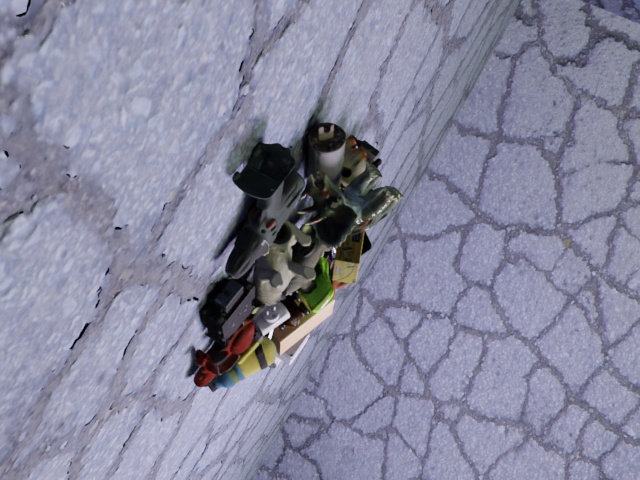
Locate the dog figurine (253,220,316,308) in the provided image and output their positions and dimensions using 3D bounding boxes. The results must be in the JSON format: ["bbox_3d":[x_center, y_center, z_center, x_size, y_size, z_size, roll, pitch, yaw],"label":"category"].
[{"bbox_3d":[-0.108,0.045,1.126,0.190,0.121,0.172,-31,-119,58],"label":"dog figurine"}]

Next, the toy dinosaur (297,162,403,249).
[{"bbox_3d":[0.081,-0.068,1.200,0.192,0.131,0.404,-39,168,12],"label":"toy dinosaur"}]

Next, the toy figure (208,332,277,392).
[{"bbox_3d":[-0.187,0.289,1.258,0.180,0.082,0.089,-36,117,-15],"label":"toy figure"}]

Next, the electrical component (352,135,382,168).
[{"bbox_3d":[0.113,-0.221,1.379,0.045,0.102,0.078,-55,177,-39],"label":"electrical component"}]

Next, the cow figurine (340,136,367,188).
[{"bbox_3d":[0.069,-0.160,1.326,0.127,0.085,0.194,-35,157,4],"label":"cow figurine"}]

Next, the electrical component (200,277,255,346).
[{"bbox_3d":[-0.184,0.135,1.082,0.115,0.058,0.134,-56,167,-30],"label":"electrical component"}]

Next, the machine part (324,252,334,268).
[{"bbox_3d":[-0.010,0.089,1.676,0.179,0.056,0.179,-57,166,-22],"label":"machine part"}]

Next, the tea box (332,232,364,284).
[{"bbox_3d":[0.079,0.020,1.439,0.098,0.068,0.170,94,7,-49],"label":"tea box"}]

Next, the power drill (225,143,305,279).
[{"bbox_3d":[-0.100,-0.055,0.937,0.232,0.086,0.207,-57,163,-24],"label":"power drill"}]

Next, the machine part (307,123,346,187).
[{"bbox_3d":[0.012,-0.166,1.134,0.079,0.079,0.243,-55,165,-23],"label":"machine part"}]

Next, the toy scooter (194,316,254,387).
[{"bbox_3d":[-0.214,0.234,1.155,0.184,0.075,0.135,-53,165,-13],"label":"toy scooter"}]

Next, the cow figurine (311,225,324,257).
[{"bbox_3d":[-0.001,-0.003,1.469,0.098,0.068,0.167,-51,162,-21],"label":"cow figurine"}]

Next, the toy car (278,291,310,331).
[{"bbox_3d":[-0.081,0.186,1.420,0.089,0.053,0.202,-34,-169,-6],"label":"toy car"}]

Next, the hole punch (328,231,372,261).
[{"bbox_3d":[0.076,-0.002,1.600,0.142,0.115,0.092,-28,-169,-36],"label":"hole punch"}]

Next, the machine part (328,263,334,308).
[{"bbox_3d":[0.024,0.140,1.611,0.084,0.039,0.138,-100,-174,-57],"label":"machine part"}]

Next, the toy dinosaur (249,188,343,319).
[{"bbox_3d":[-0.073,0.073,1.298,0.471,0.105,0.198,-58,161,10],"label":"toy dinosaur"}]

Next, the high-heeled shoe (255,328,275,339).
[{"bbox_3d":[-0.143,0.276,1.452,0.145,0.086,0.248,-13,153,-47],"label":"high-heeled shoe"}]

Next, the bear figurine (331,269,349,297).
[{"bbox_3d":[0.038,0.131,1.832,0.196,0.120,0.131,-47,159,-29],"label":"bear figurine"}]
